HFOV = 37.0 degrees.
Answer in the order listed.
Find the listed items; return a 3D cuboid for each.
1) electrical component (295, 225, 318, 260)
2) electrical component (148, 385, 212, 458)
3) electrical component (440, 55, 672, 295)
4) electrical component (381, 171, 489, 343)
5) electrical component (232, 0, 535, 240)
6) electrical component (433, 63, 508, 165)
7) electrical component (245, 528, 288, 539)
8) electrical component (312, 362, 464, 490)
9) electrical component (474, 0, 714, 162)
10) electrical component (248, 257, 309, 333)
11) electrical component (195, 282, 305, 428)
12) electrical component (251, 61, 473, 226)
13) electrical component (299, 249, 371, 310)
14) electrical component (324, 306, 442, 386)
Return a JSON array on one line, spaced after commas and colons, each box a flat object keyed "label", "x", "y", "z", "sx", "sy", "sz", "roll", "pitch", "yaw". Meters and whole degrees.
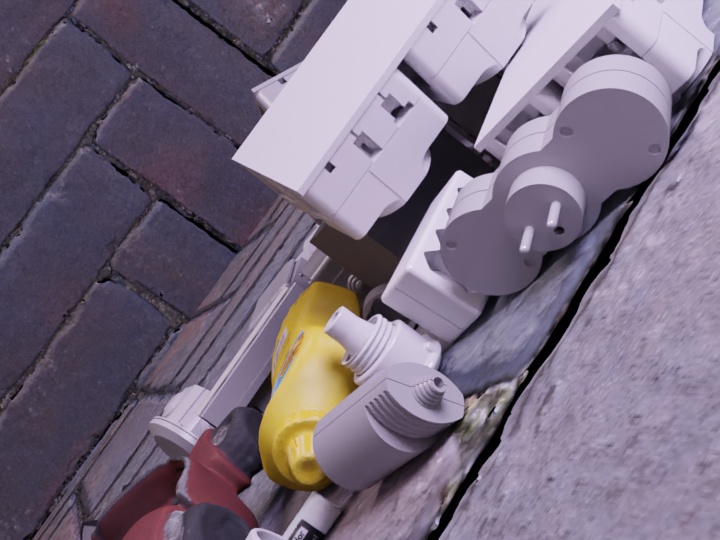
[{"label": "electrical component", "x": -0.014, "y": -0.032, "z": 1.019, "sx": 0.073, "sy": 0.052, "sz": 0.138, "roll": -46, "pitch": 11, "yaw": 37}, {"label": "electrical component", "x": -0.133, "y": 0.138, "z": 0.902, "sx": 0.051, "sy": 0.080, "sz": 0.080, "roll": -53, "pitch": 8, "yaw": -26}, {"label": "electrical component", "x": 0.089, "y": -0.034, "z": 0.512, "sx": 0.138, "sy": 0.052, "sz": 0.073, "roll": -46, "pitch": 11, "yaw": 37}, {"label": "electrical component", "x": 0.046, "y": 0.001, "z": 0.615, "sx": 0.083, "sy": 0.047, "sz": 0.075, "roll": -61, "pitch": 5, "yaw": -38}, {"label": "electrical component", "x": 0.017, "y": -0.116, "z": 0.651, "sx": 0.186, "sy": 0.060, "sz": 0.105, "roll": -54, "pitch": 31, "yaw": -3}, {"label": "electrical component", "x": 0.088, "y": -0.128, "z": 0.724, "sx": 0.062, "sy": 0.096, "sz": 0.061, "roll": -44, "pitch": 12, "yaw": 46}, {"label": "electrical component", "x": -0.047, "y": 0.157, "z": 0.529, "sx": 0.046, "sy": 0.040, "sz": 0.040, "roll": -60, "pitch": 9, "yaw": -2}, {"label": "electrical component", "x": 0.015, "y": 0.071, "z": 0.518, "sx": 0.081, "sy": 0.043, "sz": 0.043, "roll": -44, "pitch": 13, "yaw": 45}, {"label": "electrical component", "x": 0.138, "y": -0.130, "z": 0.599, "sx": 0.105, "sy": 0.060, "sz": 0.186, "roll": -46, "pitch": 12, "yaw": 40}, {"label": "electrical component", "x": -0.051, "y": 0.032, "z": 0.935, "sx": 0.061, "sy": 0.062, "sz": 0.096, "roll": -51, "pitch": 9, "yaw": 13}, {"label": "electrical component", "x": -0.063, "y": 0.078, "z": 0.824, "sx": 0.121, "sy": 0.063, "sz": 0.079, "roll": -55, "pitch": 9, "yaw": -13}, {"label": "electrical component", "x": 0.026, "y": -0.123, "z": 0.801, "sx": 0.186, "sy": 0.060, "sz": 0.105, "roll": -31, "pitch": -40, "yaw": -13}, {"label": "electrical component", "x": 0.000, "y": 0.000, "z": 0.801, "sx": 0.061, "sy": 0.062, "sz": 0.096, "roll": -53, "pitch": 9, "yaw": -2}, {"label": "electrical component", "x": 0.010, "y": 0.044, "z": 0.585, "sx": 0.048, "sy": 0.062, "sz": 0.048, "roll": -52, "pitch": 9, "yaw": 12}]
